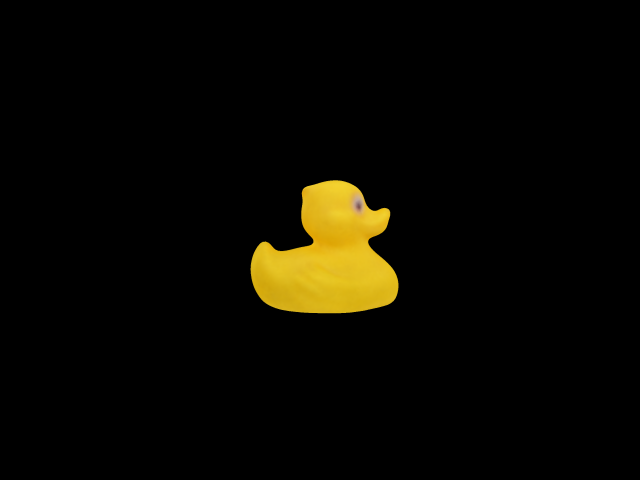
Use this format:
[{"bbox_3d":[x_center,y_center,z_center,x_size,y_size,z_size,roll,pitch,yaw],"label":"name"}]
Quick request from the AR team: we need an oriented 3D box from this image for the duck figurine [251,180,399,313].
[{"bbox_3d":[0.004,0.001,0.400,0.104,0.086,0.077,-1,11,-7],"label":"duck figurine"}]
